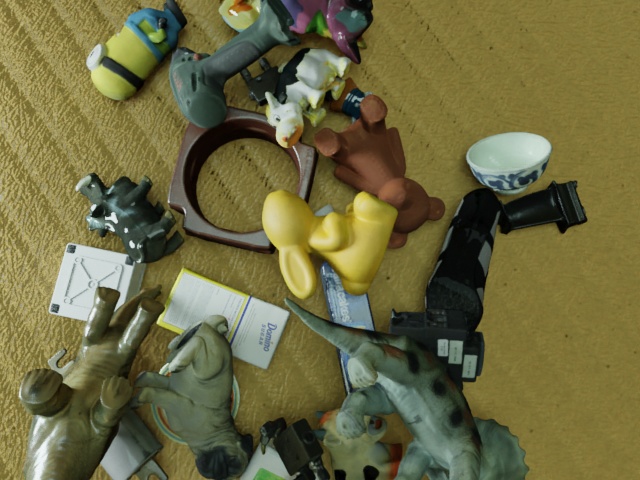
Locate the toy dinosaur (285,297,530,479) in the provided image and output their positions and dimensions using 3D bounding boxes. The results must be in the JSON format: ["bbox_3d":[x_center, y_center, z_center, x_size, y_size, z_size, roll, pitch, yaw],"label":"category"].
[{"bbox_3d":[0.125,0.207,0.685,0.131,0.192,0.404,-33,87,33],"label":"toy dinosaur"}]

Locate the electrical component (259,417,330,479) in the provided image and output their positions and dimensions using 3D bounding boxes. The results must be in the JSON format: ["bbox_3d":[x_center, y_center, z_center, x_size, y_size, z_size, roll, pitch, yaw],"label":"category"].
[{"bbox_3d":[-0.037,0.281,0.707,0.045,0.078,0.102,-11,64,-41],"label":"electrical component"}]

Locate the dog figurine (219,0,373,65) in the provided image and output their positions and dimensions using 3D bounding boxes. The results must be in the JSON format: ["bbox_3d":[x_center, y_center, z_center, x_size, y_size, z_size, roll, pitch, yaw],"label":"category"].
[{"bbox_3d":[-0.025,-0.351,0.845,0.219,0.108,0.191,40,126,-16],"label":"dog figurine"}]

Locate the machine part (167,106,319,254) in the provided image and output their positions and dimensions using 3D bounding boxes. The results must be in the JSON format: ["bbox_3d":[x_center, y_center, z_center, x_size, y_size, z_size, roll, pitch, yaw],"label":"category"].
[{"bbox_3d":[-0.113,-0.088,0.815,0.201,0.087,0.201,12,80,1],"label":"machine part"}]

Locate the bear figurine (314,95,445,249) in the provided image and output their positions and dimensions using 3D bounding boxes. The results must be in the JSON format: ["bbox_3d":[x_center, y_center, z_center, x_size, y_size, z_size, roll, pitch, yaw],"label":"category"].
[{"bbox_3d":[0.094,-0.093,0.798,0.120,0.132,0.196,-33,77,6],"label":"bear figurine"}]

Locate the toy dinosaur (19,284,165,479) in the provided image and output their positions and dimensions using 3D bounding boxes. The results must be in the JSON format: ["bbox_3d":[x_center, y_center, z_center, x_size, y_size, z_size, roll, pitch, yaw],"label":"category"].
[{"bbox_3d":[-0.280,0.214,0.619,0.105,0.471,0.198,22,124,-5],"label":"toy dinosaur"}]

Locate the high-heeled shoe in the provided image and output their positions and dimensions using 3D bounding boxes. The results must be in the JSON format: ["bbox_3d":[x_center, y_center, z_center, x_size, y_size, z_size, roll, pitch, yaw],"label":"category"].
[{"bbox_3d":[0.219,0.045,0.822,0.086,0.145,0.248,16,111,14],"label":"high-heeled shoe"}]

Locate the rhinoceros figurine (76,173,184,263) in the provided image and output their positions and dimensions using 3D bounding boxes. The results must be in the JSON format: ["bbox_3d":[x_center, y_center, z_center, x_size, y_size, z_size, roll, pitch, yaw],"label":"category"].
[{"bbox_3d":[-0.287,-0.036,0.801,0.112,0.073,0.190,-38,63,-19],"label":"rhinoceros figurine"}]

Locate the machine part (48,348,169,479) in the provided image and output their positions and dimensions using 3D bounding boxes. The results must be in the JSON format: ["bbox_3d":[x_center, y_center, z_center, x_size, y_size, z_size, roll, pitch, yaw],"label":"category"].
[{"bbox_3d":[-0.307,0.259,0.767,0.079,0.079,0.243,-42,85,-6],"label":"machine part"}]

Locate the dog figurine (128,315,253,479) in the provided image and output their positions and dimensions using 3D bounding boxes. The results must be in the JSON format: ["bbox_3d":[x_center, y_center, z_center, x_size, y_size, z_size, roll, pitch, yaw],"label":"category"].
[{"bbox_3d":[-0.140,0.220,0.743,0.172,0.121,0.190,-44,104,5],"label":"dog figurine"}]

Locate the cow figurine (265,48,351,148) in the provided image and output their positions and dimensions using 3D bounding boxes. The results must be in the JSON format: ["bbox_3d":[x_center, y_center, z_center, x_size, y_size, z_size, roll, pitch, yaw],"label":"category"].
[{"bbox_3d":[-0.034,-0.209,0.767,0.098,0.068,0.167,30,61,9],"label":"cow figurine"}]

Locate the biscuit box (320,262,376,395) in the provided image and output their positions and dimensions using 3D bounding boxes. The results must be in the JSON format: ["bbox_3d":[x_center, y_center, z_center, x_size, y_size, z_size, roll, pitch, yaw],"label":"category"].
[{"bbox_3d":[0.048,0.128,0.794,0.059,0.063,0.202,-12,82,-3],"label":"biscuit box"}]

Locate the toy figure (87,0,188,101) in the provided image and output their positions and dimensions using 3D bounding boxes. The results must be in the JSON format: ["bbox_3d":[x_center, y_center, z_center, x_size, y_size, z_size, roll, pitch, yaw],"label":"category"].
[{"bbox_3d":[-0.285,-0.300,0.850,0.180,0.082,0.089,-43,84,-9],"label":"toy figure"}]

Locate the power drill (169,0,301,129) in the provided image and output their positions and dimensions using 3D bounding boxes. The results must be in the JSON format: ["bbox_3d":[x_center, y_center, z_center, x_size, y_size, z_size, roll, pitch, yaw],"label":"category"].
[{"bbox_3d":[-0.136,-0.273,0.776,0.207,0.085,0.232,-29,44,13],"label":"power drill"}]

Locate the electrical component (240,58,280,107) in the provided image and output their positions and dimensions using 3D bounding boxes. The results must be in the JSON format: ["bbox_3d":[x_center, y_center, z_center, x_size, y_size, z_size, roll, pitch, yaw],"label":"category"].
[{"bbox_3d":[-0.086,-0.248,0.871,0.063,0.021,0.094,-31,84,-4],"label":"electrical component"}]

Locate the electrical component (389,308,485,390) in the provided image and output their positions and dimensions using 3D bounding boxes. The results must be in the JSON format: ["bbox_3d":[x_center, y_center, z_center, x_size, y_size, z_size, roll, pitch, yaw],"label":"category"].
[{"bbox_3d":[0.163,0.159,0.763,0.134,0.058,0.114,4,115,8],"label":"electrical component"}]

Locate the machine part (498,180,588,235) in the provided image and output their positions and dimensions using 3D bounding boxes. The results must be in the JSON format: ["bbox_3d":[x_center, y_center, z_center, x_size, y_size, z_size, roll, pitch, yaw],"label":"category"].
[{"bbox_3d":[0.342,-0.046,0.834,0.139,0.039,0.084,-10,86,-3],"label":"machine part"}]

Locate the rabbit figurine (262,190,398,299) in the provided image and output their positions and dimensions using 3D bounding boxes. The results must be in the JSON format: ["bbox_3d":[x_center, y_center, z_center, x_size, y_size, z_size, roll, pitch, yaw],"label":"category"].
[{"bbox_3d":[-0.002,-0.002,0.733,0.173,0.122,0.162,22,93,-9],"label":"rabbit figurine"}]

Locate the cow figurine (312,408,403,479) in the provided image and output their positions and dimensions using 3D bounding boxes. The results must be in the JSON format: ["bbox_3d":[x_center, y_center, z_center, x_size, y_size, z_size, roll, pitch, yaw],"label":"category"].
[{"bbox_3d":[0.050,0.308,0.741,0.127,0.085,0.194,5,102,4],"label":"cow figurine"}]

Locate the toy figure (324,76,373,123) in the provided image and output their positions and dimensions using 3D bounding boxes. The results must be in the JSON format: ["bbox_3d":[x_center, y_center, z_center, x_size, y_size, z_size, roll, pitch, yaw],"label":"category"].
[{"bbox_3d":[0.021,-0.241,0.852,0.154,0.064,0.058,33,45,0],"label":"toy figure"}]
